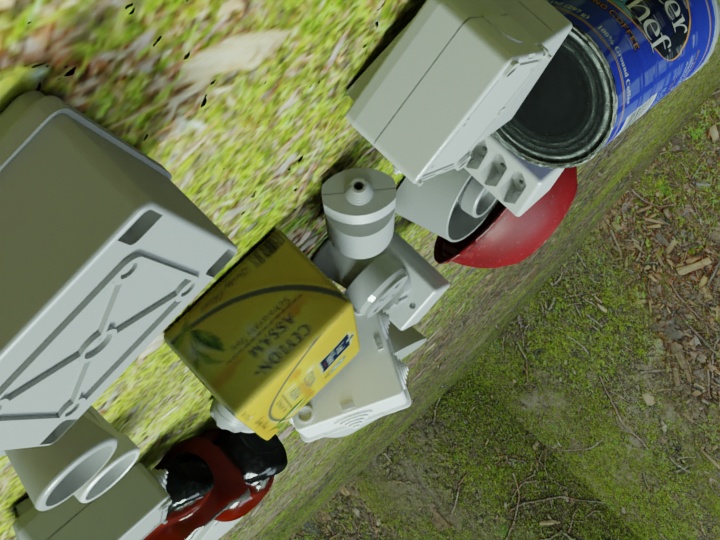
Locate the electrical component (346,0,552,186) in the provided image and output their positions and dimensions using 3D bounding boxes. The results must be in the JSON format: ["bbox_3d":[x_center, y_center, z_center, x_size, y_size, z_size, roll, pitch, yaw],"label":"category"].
[{"bbox_3d":[0.038,-0.091,0.546,0.096,0.061,0.062,-51,168,28],"label":"electrical component"}]

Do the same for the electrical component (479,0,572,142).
[{"bbox_3d":[0.067,-0.112,0.613,0.076,0.047,0.083,-38,167,-36],"label":"electrical component"}]

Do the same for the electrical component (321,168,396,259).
[{"bbox_3d":[0.000,-0.038,0.647,0.043,0.043,0.081,-44,169,-10],"label":"electrical component"}]

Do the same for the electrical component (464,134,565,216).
[{"bbox_3d":[0.110,-0.096,0.744,0.076,0.083,0.047,-40,168,-27],"label":"electrical component"}]

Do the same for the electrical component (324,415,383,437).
[{"bbox_3d":[-0.020,0.093,0.922,0.099,0.099,0.064,-37,173,-38],"label":"electrical component"}]

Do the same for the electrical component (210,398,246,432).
[{"bbox_3d":[-0.089,0.095,0.829,0.061,0.035,0.035,-54,167,29],"label":"electrical component"}]

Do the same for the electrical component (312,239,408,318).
[{"bbox_3d":[0.000,0.000,0.757,0.045,0.055,0.045,-44,169,-10],"label":"electrical component"}]

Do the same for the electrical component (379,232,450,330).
[{"bbox_3d":[0.024,0.011,0.864,0.047,0.066,0.077,-50,168,21],"label":"electrical component"}]

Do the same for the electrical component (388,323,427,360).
[{"bbox_3d":[0.010,0.082,1.083,0.099,0.064,0.099,-44,169,-10],"label":"electrical component"}]

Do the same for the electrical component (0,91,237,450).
[{"bbox_3d":[-0.107,0.006,0.365,0.108,0.056,0.109,-46,170,1],"label":"electrical component"}]

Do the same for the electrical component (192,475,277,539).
[{"bbox_3d":[-0.144,0.219,1.023,0.109,0.056,0.108,-32,163,-52],"label":"electrical component"}]

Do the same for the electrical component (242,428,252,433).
[{"bbox_3d":[-0.085,0.114,0.899,0.040,0.040,0.078,-46,170,4],"label":"electrical component"}]

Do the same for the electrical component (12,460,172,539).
[{"bbox_3d":[-0.164,0.151,0.675,0.096,0.061,0.061,-40,168,-26],"label":"electrical component"}]

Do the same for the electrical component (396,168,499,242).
[{"bbox_3d":[0.072,-0.071,0.811,0.099,0.064,0.099,-44,156,-25],"label":"electrical component"}]

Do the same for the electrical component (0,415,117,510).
[{"bbox_3d":[-0.143,0.072,0.478,0.045,0.055,0.045,-44,169,-10],"label":"electrical component"}]

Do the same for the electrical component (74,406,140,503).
[{"bbox_3d":[-0.146,0.093,0.567,0.040,0.046,0.040,-44,169,-10],"label":"electrical component"}]

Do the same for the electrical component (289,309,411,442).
[{"bbox_3d":[-0.018,0.071,0.804,0.100,0.099,0.048,-20,164,1],"label":"electrical component"}]
